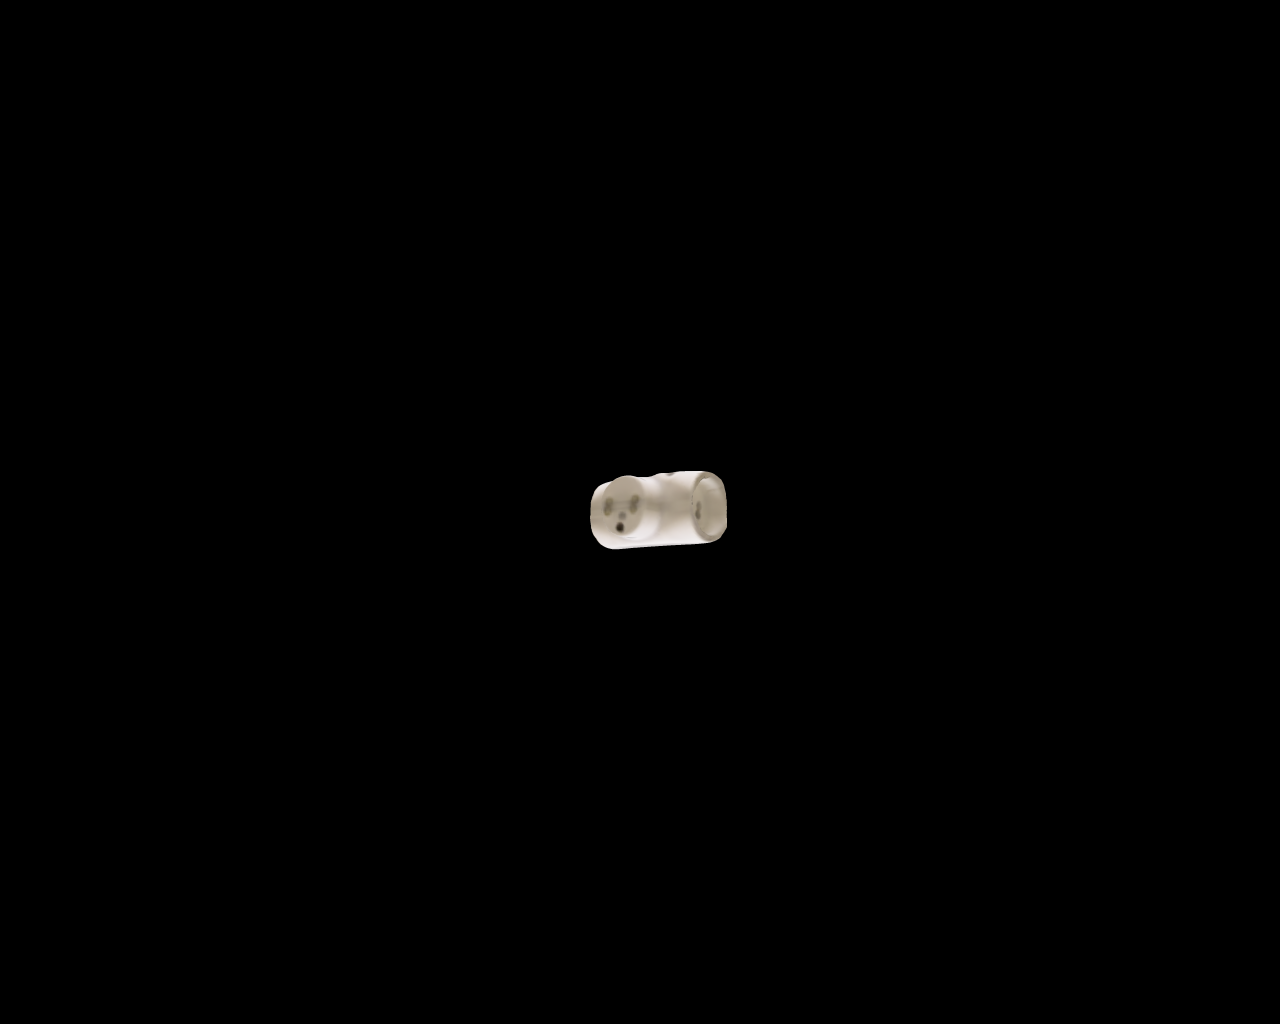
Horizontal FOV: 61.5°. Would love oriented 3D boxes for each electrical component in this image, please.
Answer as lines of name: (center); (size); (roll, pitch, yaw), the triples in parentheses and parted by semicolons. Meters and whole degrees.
electrical component: (0.001, -0.003, 0.650); (0.077, 0.044, 0.079); (-5, -9, 36)
